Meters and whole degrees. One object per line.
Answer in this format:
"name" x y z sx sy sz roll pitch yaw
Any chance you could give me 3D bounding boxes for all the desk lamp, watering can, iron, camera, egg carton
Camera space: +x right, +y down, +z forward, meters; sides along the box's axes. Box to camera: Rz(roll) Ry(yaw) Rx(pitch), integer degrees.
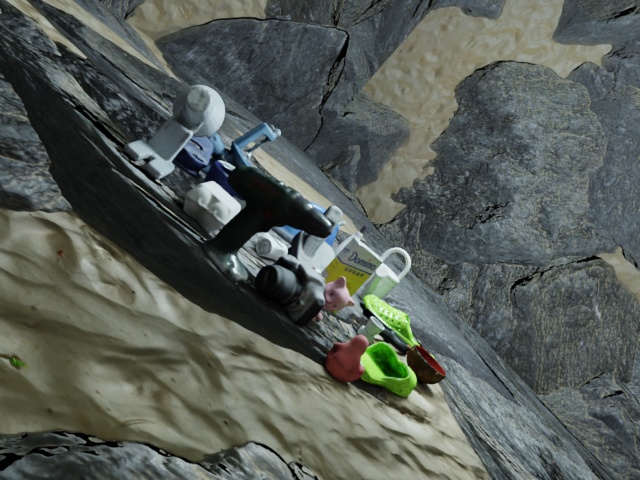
"desk lamp" -0.309 -0.255 1.285 0.118 0.213 0.203 40 10 -11
"watering can" 0.198 0.110 1.760 0.101 0.194 0.173 41 10 -7
"iron" -0.044 -0.056 1.672 0.259 0.141 0.118 35 13 -36
"camera" -0.065 0.081 1.151 0.137 0.100 0.142 32 15 -46
"egg carton" -0.233 -0.073 1.238 0.107 0.069 0.150 42 10 -4

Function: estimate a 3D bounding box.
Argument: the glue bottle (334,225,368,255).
"glue bottle" 0.087 0.020 1.766 0.037 0.173 0.078 45 10 13

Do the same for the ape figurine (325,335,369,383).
"ape figurine" 0.057 0.218 1.079 0.077 0.092 0.076 48 12 30

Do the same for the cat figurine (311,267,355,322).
"cat figurine" 0.009 0.115 1.245 0.127 0.117 0.067 46 11 18

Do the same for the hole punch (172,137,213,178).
"hole punch" -0.327 -0.230 1.460 0.109 0.091 0.101 37 12 -31

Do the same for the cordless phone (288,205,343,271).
"cordless phone" 0.014 0.005 1.518 0.148 0.185 0.094 33 14 -44

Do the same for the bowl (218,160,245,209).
"bowl" -0.221 -0.125 1.478 0.168 0.074 0.167 41 10 -9

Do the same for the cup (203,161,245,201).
"cup" -0.229 -0.115 1.350 0.118 0.095 0.091 40 11 -15

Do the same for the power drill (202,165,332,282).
"power drill" -0.115 -0.024 1.092 0.229 0.208 0.076 45 11 16

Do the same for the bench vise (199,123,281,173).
"bench vise" -0.222 -0.251 1.578 0.208 0.219 0.121 32 15 -47
